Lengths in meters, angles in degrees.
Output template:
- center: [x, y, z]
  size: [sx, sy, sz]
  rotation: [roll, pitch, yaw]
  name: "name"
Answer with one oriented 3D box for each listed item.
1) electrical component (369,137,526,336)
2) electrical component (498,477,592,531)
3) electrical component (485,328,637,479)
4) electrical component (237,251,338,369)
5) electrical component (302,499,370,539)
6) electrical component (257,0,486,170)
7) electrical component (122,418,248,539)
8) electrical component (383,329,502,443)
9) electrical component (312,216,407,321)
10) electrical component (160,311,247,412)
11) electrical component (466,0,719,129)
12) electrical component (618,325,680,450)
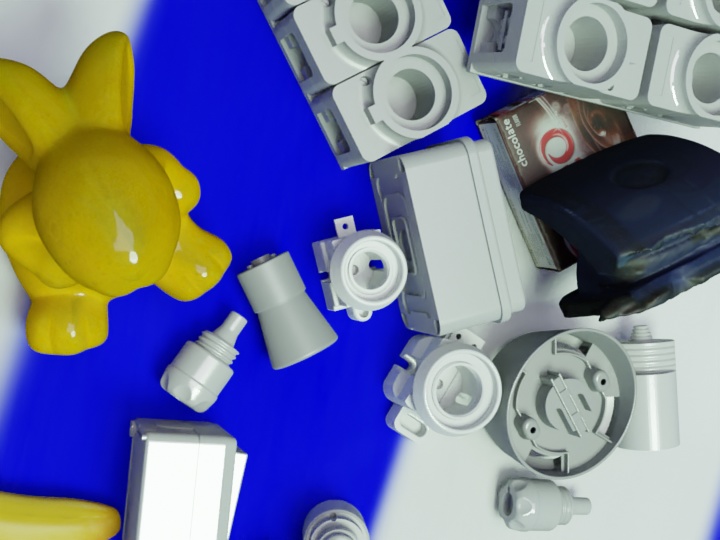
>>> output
- center: [0.053, -0.021, 0.664]
  size: [0.057, 0.078, 0.113]
  rotation: [-14, 95, -15]
  name: "electrical component"
- center: [0.125, 0.156, 0.713]
  size: [0.061, 0.035, 0.035]
  rotation: [6, 89, -21]
  name: "electrical component"
- center: [0.129, 0.085, 0.697]
  size: [0.099, 0.064, 0.099]
  rotation: [0, 91, -18]
  name: "electrical component"
- center: [-0.047, 0.022, 0.652]
  size: [0.044, 0.044, 0.065]
  rotation: [-27, 94, -16]
  name: "electrical component"
- center: [-0.014, 0.164, 0.648]
  size: [0.040, 0.078, 0.040]
  rotation: [0, 89, -4]
  name: "electrical component"
- center: [0.002, -0.149, 0.653]
  size: [0.089, 0.062, 0.150]
  rotation: [-29, 100, -16]
  name: "electrical component"
- center: [-0.104, 0.138, 0.623]
  size: [0.061, 0.062, 0.096]
  rotation: [6, 89, -18]
  name: "electrical component"
- center: [0.054, 0.073, 0.676]
  size: [0.058, 0.057, 0.078]
  rotation: [35, 80, -15]
  name: "electrical component"
- center: [0.000, 0.000, 0.658]
  size: [0.048, 0.055, 0.066]
  rotation: [-15, 95, -17]
  name: "electrical component"
- center: [-0.089, 0.052, 0.641]
  size: [0.035, 0.035, 0.061]
  rotation: [38, 77, -15]
  name: "electrical component"
- center: [0.168, -0.154, 0.655]
  size: [0.186, 0.060, 0.105]
  rotation: [8, 96, -27]
  name: "electrical component"
- center: [0.193, 0.078, 0.729]
  size: [0.043, 0.043, 0.081]
  rotation: [-4, 92, -18]
  name: "electrical component"
